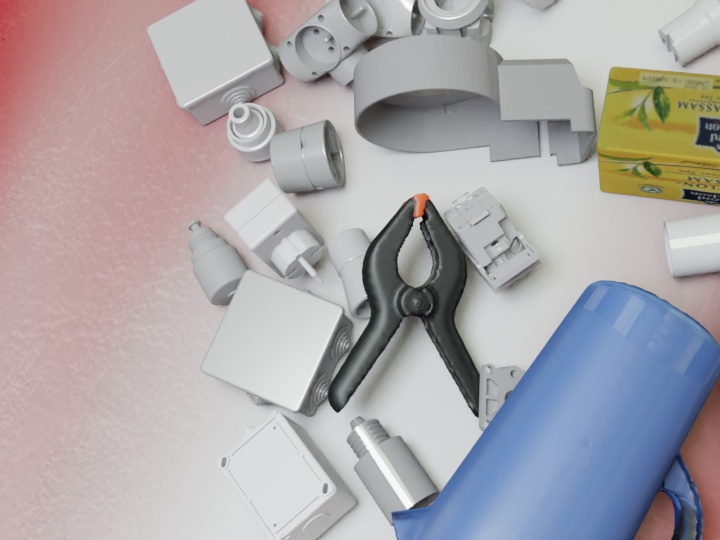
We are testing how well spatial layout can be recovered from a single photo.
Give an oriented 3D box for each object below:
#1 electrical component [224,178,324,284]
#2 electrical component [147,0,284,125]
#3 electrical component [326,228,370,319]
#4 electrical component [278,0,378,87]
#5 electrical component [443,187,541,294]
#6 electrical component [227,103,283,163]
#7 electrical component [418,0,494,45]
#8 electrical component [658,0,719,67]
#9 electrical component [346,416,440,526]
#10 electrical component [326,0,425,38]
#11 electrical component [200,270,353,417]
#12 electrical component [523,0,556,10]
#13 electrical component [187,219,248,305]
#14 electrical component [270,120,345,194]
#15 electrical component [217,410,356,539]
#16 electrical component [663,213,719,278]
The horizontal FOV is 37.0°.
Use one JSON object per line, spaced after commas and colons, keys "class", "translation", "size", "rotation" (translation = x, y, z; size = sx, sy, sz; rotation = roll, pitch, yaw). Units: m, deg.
{"class": "electrical component", "translation": [-0.055, -0.019, 0.843], "size": [0.047, 0.083, 0.075], "rotation": [-41, 69, 0]}
{"class": "electrical component", "translation": [-0.122, -0.184, 0.926], "size": [0.100, 0.048, 0.099], "rotation": [-27, 70, 5]}
{"class": "electrical component", "translation": [0.000, 0.000, 0.847], "size": [0.044, 0.044, 0.065], "rotation": [-29, 65, 4]}
{"class": "electrical component", "translation": [-0.015, -0.179, 0.893], "size": [0.077, 0.044, 0.079], "rotation": [-30, 108, 39]}
{"class": "electrical component", "translation": [0.097, -0.024, 0.811], "size": [0.042, 0.063, 0.081], "rotation": [-36, 28, 2]}
{"class": "electrical component", "translation": [-0.090, -0.118, 0.891], "size": [0.043, 0.062, 0.043], "rotation": [-4, 73, 13]}
{"class": "electrical component", "translation": [0.079, -0.214, 0.881], "size": [0.058, 0.057, 0.078], "rotation": [4, 75, 15]}
{"class": "electrical component", "translation": [0.262, -0.186, 0.838], "size": [0.046, 0.040, 0.040], "rotation": [-33, 69, 9]}
{"class": "electrical component", "translation": [0.018, 0.144, 0.799], "size": [0.043, 0.043, 0.081], "rotation": [-36, 69, 1]}
{"class": "electrical component", "translation": [0.015, -0.239, 0.896], "size": [0.077, 0.079, 0.044], "rotation": [15, 37, 17]}
{"class": "electrical component", "translation": [-0.062, 0.059, 0.840], "size": [0.100, 0.048, 0.099], "rotation": [21, 80, 18]}
{"class": "electrical component", "translation": [0.143, -0.256, 0.866], "size": [0.051, 0.080, 0.080], "rotation": [36, 85, 26]}
{"class": "electrical component", "translation": [-0.119, -0.008, 0.878], "size": [0.040, 0.040, 0.078], "rotation": [-33, 69, 3]}
{"class": "electrical component", "translation": [-0.043, -0.091, 0.877], "size": [0.047, 0.055, 0.055], "rotation": [-11, 72, 14]}
{"class": "electrical component", "translation": [-0.057, 0.155, 0.808], "size": [0.062, 0.061, 0.096], "rotation": [-41, 61, 0]}
{"class": "electrical component", "translation": [0.267, -0.021, 0.786], "size": [0.081, 0.043, 0.043], "rotation": [-8, 72, 11]}
